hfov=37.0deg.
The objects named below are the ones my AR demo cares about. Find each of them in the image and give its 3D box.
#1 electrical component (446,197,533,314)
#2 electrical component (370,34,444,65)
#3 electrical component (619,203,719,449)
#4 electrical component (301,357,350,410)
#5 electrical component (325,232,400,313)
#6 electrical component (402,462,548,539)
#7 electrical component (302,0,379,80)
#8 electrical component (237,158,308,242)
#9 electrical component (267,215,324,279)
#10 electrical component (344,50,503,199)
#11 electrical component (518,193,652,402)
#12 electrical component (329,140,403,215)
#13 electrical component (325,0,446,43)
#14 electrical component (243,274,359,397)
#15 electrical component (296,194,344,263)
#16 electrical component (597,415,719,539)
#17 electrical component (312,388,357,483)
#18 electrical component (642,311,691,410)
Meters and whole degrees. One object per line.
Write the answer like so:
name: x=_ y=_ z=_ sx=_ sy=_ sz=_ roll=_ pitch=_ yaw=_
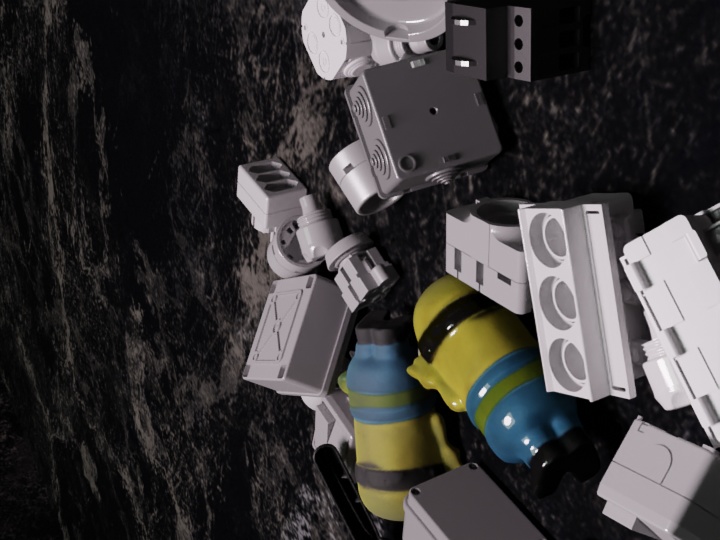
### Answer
electrical component: x=0.105 y=-0.016 z=0.765 sx=0.089 sy=0.050 sz=0.055 roll=34 pitch=133 yaw=51
electrical component: x=0.039 y=-0.173 z=0.815 sx=0.062 sy=0.043 sz=0.043 roll=11 pitch=114 yaw=58
electrical component: x=0.198 y=0.030 z=0.592 sx=0.079 sy=0.063 sz=0.121 roll=-33 pitch=73 yaw=34
electrical component: x=-0.032 y=0.114 z=1.087 sx=0.045 sy=0.045 sz=0.055 roll=66 pitch=150 yaw=16
electrical component: x=0.000 y=0.000 z=0.972 sx=0.055 sy=0.048 sz=0.066 roll=58 pitch=149 yaw=15
electrical component: x=0.093 y=0.220 z=0.877 sx=0.113 sy=0.078 sz=0.057 roll=45 pitch=143 yaw=43
electrical component: x=-0.009 y=-0.196 z=0.881 sx=0.080 sy=0.051 sz=0.080 roll=36 pitch=134 yaw=49
electrical component: x=-0.092 y=-0.064 z=1.104 sx=0.065 sy=0.047 sz=0.076 roll=48 pitch=142 yaw=40
electrical component: x=-0.063 y=-0.020 z=1.067 sx=0.055 sy=0.055 sz=0.047 roll=69 pitch=155 yaw=11
electrical component: x=0.047 y=-0.108 z=0.777 sx=0.048 sy=0.100 sz=0.099 roll=143 pitch=109 yaw=-74
electrical component: x=0.148 y=0.014 z=0.689 sx=0.079 sy=0.063 sz=0.121 roll=6 pitch=109 yaw=60
electrical component: x=0.009 y=-0.079 z=0.907 sx=0.047 sy=0.055 sz=0.055 roll=62 pitch=150 yaw=16
electrical component: x=0.027 y=-0.220 z=0.756 sx=0.108 sy=0.108 sz=0.060 roll=-41 pitch=25 yaw=60
electrical component: x=-0.058 y=0.065 z=1.046 sx=0.109 sy=0.056 sz=0.108 roll=-9 pitch=61 yaw=62
electrical component: x=-0.041 y=-0.041 z=1.027 sx=0.043 sy=0.043 sz=0.062 roll=-31 pitch=75 yaw=61
electrical component: x=0.197 y=0.139 z=0.636 sx=0.062 sy=0.096 sz=0.061 roll=22 pitch=80 yaw=57
electrical component: x=-0.008 y=0.156 z=1.047 sx=0.061 sy=0.061 sz=0.096 roll=52 pitch=145 yaw=36
electrical component: x=0.191 y=0.051 z=0.650 sx=0.043 sy=0.043 sz=0.062 roll=-40 pitch=68 yaw=60
